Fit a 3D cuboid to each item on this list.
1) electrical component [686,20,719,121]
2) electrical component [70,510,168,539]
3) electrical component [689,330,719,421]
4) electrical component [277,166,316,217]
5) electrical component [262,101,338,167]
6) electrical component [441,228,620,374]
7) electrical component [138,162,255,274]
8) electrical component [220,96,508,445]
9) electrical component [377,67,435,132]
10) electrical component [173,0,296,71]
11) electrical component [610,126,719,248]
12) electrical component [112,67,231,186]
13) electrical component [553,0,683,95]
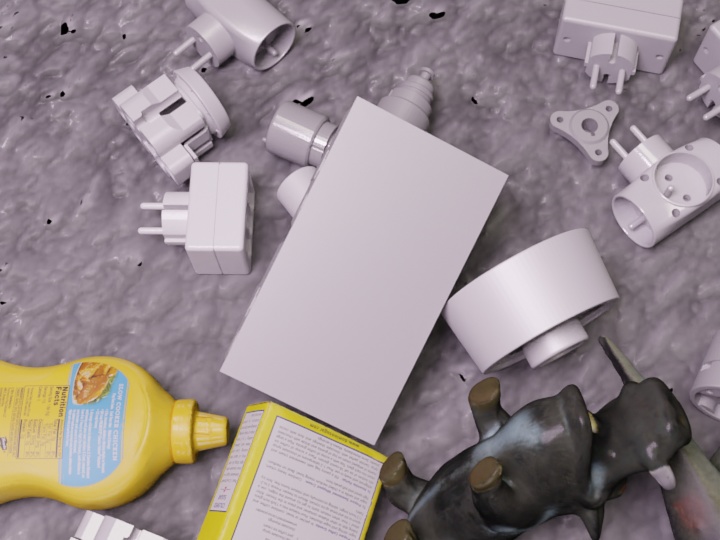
[{"bbox_3d":[0.272,-0.134,0.775,0.076,0.047,0.083,-31,71,-11],"label":"electrical component"},{"bbox_3d":[-0.142,0.187,0.650,0.078,0.058,0.057,19,67,8],"label":"electrical component"},{"bbox_3d":[0.247,0.069,0.692,0.055,0.055,0.047,23,67,10],"label":"electrical component"},{"bbox_3d":[-0.028,-0.040,0.747,0.044,0.044,0.065,-34,67,-12],"label":"electrical component"},{"bbox_3d":[-0.031,-0.091,0.767,0.078,0.040,0.040,24,71,10],"label":"electrical component"},{"bbox_3d":[0.113,0.027,0.684,0.108,0.108,0.060,-26,76,-9],"label":"electrical component"},{"bbox_3d":[-0.115,-0.035,0.743,0.077,0.047,0.065,0,69,1],"label":"electrical component"},{"bbox_3d":[0.000,0.000,0.685,0.105,0.060,0.186,27,89,-7],"label":"electrical component"},{"bbox_3d":[0.032,-0.112,0.774,0.040,0.040,0.078,25,71,10],"label":"electrical component"},{"bbox_3d":[-0.102,-0.178,0.800,0.079,0.044,0.077,-43,74,-14],"label":"electrical component"},{"bbox_3d":[0.208,-0.067,0.751,0.077,0.044,0.079,-33,72,-12],"label":"electrical component"},{"bbox_3d":[-0.130,-0.107,0.766,0.057,0.058,0.078,-37,72,-10],"label":"electrical component"},{"bbox_3d":[0.186,-0.163,0.788,0.083,0.047,0.075,12,69,6],"label":"electrical component"}]
